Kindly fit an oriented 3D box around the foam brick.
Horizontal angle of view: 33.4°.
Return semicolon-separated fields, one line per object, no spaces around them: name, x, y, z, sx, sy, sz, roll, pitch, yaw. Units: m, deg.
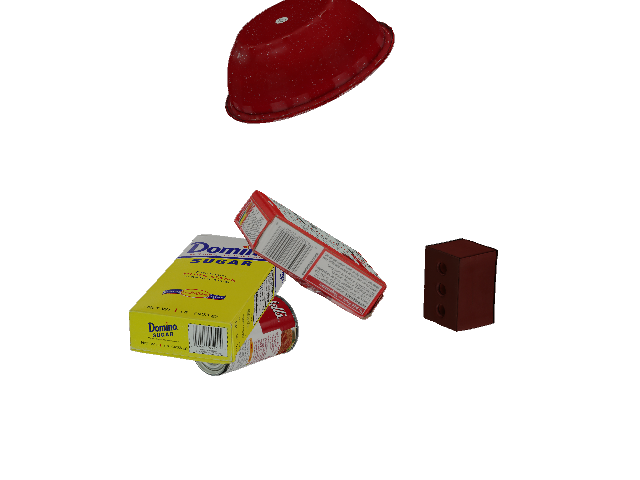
foam brick;0.137;0.043;1.048;0.051;0.078;0.053;-12;20;-34

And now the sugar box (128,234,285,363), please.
sugar box;-0.096;0.047;0.961;0.093;0.048;0.176;7;26;11

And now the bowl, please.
bowl;-0.021;-0.168;0.921;0.162;0.055;0.162;-21;30;13

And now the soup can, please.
soup can;-0.083;0.101;1.151;0.069;0.068;0.102;0;10;45

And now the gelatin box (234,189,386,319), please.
gelatin box;-0.007;0.009;0.679;0.089;0.030;0.073;33;6;-19
